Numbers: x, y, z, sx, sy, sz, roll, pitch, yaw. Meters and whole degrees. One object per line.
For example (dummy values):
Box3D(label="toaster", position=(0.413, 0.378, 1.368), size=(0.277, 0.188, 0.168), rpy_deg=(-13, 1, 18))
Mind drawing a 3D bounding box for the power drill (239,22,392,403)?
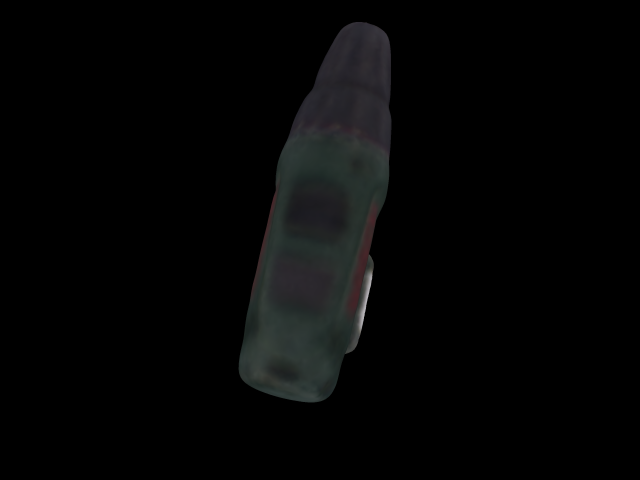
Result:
Box3D(label="power drill", position=(0.004, 0.001, 0.400), size=(0.075, 0.208, 0.230), rpy_deg=(11, 66, 5))
